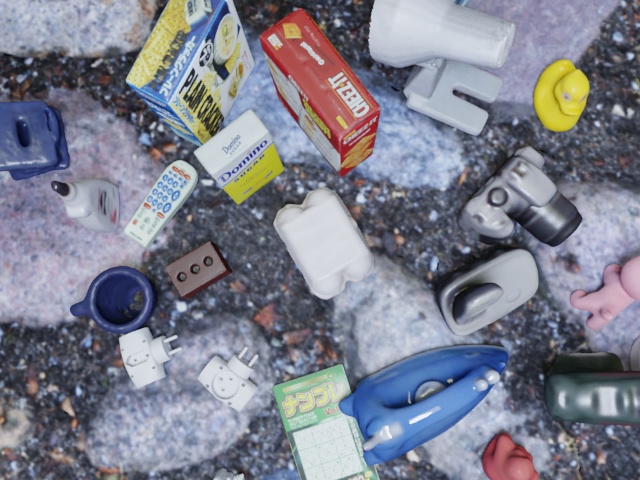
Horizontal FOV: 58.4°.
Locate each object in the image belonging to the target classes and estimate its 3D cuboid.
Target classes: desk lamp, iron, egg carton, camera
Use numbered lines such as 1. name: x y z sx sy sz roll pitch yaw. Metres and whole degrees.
1. desk lamp: 0.168 -0.256 0.781 0.203 0.213 0.118 24 85 4
2. iron: 0.158 0.211 0.768 0.258 0.141 0.118 -27 84 -1
3. egg carton: 0.008 0.003 0.830 0.107 0.069 0.150 -31 84 -2
4. camera: 0.292 -0.044 0.812 0.137 0.101 0.143 42 87 5

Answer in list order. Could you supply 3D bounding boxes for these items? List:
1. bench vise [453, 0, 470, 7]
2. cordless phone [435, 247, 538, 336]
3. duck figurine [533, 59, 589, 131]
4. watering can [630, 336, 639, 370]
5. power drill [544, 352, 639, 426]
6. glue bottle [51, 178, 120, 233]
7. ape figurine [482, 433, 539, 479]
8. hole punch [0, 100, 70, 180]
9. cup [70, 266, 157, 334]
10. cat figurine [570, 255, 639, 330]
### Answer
1. bench vise: 0.162 -0.402 0.794 0.121 0.220 0.207 10 84 3
2. cordless phone: 0.234 0.066 0.760 0.147 0.185 0.094 -32 84 -2
3. duck figurine: 0.361 -0.220 0.837 0.077 0.086 0.104 2 84 2
4. watering can: 0.495 0.174 0.738 0.101 0.194 0.173 12 84 3
5. power drill: 0.390 0.190 0.731 0.229 0.208 0.076 -3 84 1
6. glue bottle: -0.326 -0.057 0.792 0.037 0.173 0.078 -5 84 1
7. ape figurine: 0.264 0.307 0.781 0.076 0.092 0.078 -16 84 0
8. hole punch: -0.438 -0.153 0.847 0.101 0.091 0.109 -14 84 0
9. cup: -0.282 0.089 0.815 0.117 0.095 0.092 -14 84 0
10. cat figurine: 0.426 0.068 0.789 0.128 0.118 0.067 -41 84 -3
